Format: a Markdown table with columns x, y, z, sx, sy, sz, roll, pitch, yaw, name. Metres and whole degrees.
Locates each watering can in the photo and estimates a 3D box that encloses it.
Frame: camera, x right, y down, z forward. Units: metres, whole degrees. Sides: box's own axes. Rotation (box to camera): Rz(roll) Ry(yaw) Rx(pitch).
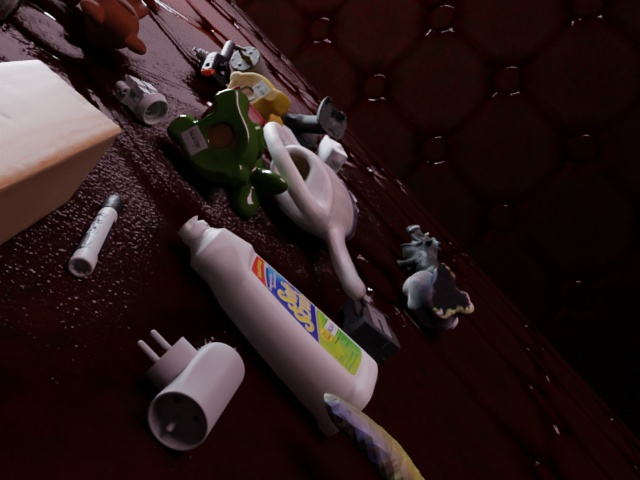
| x | y | z | sx | sy | sz | roll | pitch | yaw | name |
| --- | --- | --- | --- | --- | --- | --- | --- | --- | --- |
| 0.003 | -0.043 | 0.851 | 0.353 | 0.103 | 0.222 | 63 | 11 | 22 | watering can |

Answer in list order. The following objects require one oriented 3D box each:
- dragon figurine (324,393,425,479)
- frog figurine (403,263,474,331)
| x | y | z | sx | sy | sz | roll | pitch | yaw | name |
| --- | --- | --- | --- | --- | --- | --- | --- | --- | --- |
| 0.150 | 0.307 | 0.461 | 0.416 | 0.122 | 0.239 | 54 | 0 | 21 | dragon figurine |
| 0.231 | 0.129 | 1.082 | 0.137 | 0.124 | 0.157 | 37 | -20 | -1 | frog figurine |
